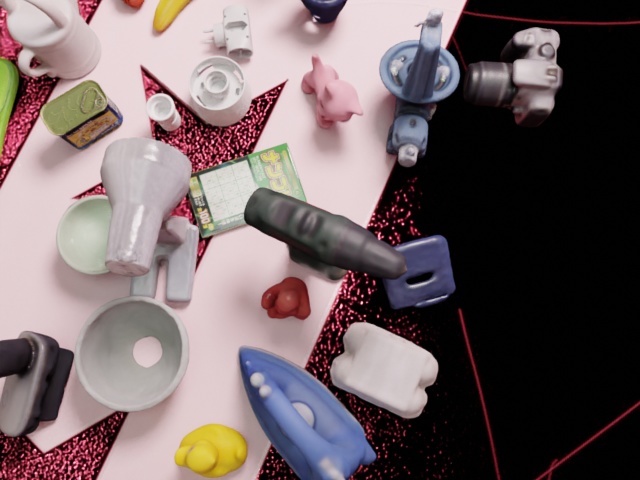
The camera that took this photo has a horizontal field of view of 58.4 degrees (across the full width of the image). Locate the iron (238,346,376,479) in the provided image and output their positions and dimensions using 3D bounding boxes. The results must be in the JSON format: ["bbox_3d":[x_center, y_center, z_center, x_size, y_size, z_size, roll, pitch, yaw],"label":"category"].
[{"bbox_3d":[-0.038,0.250,0.809,0.119,0.141,0.258,-43,83,-5],"label":"iron"}]

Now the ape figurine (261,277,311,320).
[{"bbox_3d":[-0.048,0.091,0.858,0.078,0.092,0.076,35,83,6],"label":"ape figurine"}]

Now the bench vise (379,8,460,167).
[{"bbox_3d":[0.155,-0.221,0.840,0.121,0.220,0.207,-10,81,-1],"label":"bench vise"}]

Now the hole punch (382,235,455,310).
[{"bbox_3d":[0.148,0.051,0.863,0.108,0.091,0.101,-16,81,-2],"label":"hole punch"}]

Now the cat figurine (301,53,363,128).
[{"bbox_3d":[0.018,-0.232,0.894,0.067,0.118,0.128,-25,82,-3],"label":"cat figurine"}]

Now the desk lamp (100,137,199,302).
[{"bbox_3d":[-0.239,-0.019,0.815,0.118,0.213,0.203,2,81,1],"label":"desk lamp"}]

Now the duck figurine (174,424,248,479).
[{"bbox_3d":[-0.160,0.311,0.829,0.104,0.086,0.077,0,81,1],"label":"duck figurine"}]

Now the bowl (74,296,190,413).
[{"bbox_3d":[-0.271,0.168,0.857,0.167,0.075,0.167,0,81,1],"label":"bowl"}]

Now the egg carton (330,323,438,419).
[{"bbox_3d":[0.096,0.192,0.853,0.150,0.069,0.107,23,82,4],"label":"egg carton"}]

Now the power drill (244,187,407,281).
[{"bbox_3d":[0.007,0.003,0.812,0.229,0.208,0.076,24,82,4],"label":"power drill"}]

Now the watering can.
[{"bbox_3d":[-0.420,-0.341,0.875,0.101,0.194,0.173,-2,81,0],"label":"watering can"}]

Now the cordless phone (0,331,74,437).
[{"bbox_3d":[-0.434,0.202,0.797,0.094,0.185,0.148,7,81,2],"label":"cordless phone"}]

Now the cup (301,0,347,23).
[{"bbox_3d":[-0.005,-0.394,0.930,0.117,0.095,0.092,-12,81,-1],"label":"cup"}]

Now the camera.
[{"bbox_3d":[0.302,-0.263,0.905,0.136,0.101,0.143,5,81,1],"label":"camera"}]
